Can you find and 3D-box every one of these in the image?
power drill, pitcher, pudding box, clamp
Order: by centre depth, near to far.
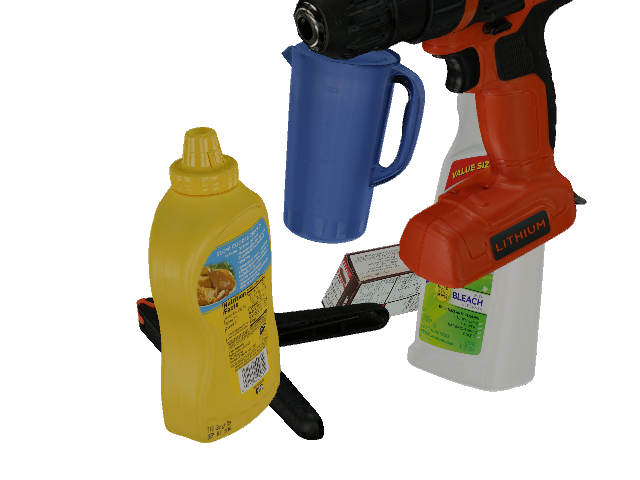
[{"bbox_3d":[0.073,-0.072,0.547,0.184,0.188,0.057,-25,37,-26],"label":"power drill"},{"bbox_3d":[-0.054,0.080,0.894,0.210,0.036,0.164,17,36,24],"label":"clamp"},{"bbox_3d":[0.067,0.042,1.070,0.113,0.039,0.090,-12,-31,-26],"label":"pudding box"},{"bbox_3d":[0.028,-0.122,1.323,0.144,0.243,0.149,-3,25,-22],"label":"pitcher"}]

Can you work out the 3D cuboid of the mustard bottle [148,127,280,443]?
[{"bbox_3d":[-0.066,0.023,0.664,0.058,0.192,0.096,13,29,29],"label":"mustard bottle"}]

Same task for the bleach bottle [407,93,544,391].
[{"bbox_3d":[0.123,-0.019,0.812,0.067,0.251,0.103,-7,15,-40],"label":"bleach bottle"}]
